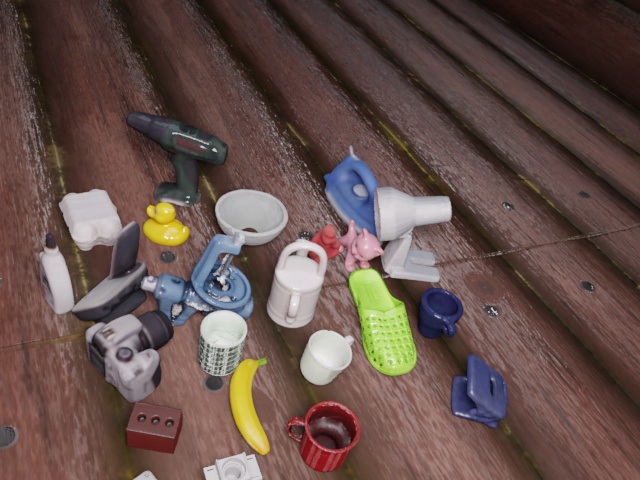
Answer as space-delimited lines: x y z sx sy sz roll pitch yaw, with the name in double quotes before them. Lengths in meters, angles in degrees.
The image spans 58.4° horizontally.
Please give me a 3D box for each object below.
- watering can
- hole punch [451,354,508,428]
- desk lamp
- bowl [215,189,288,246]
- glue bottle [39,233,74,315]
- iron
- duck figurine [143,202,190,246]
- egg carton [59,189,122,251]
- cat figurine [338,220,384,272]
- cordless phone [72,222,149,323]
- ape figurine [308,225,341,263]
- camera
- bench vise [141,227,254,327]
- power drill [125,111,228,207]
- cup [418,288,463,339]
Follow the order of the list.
"watering can" -0.045 0.071 1.142 0.101 0.194 0.172 -3 44 -21
"hole punch" 0.312 0.286 1.095 0.101 0.091 0.109 17 40 1
"desk lamp" 0.202 -0.020 1.313 0.203 0.213 0.118 7 41 -10
"bowl" -0.161 -0.040 1.323 0.167 0.075 0.167 10 40 -8
"glue bottle" -0.480 0.053 1.032 0.037 0.173 0.078 -26 55 -39
"iron" 0.111 -0.118 1.452 0.119 0.141 0.257 -9 46 -27
"duck figurine" -0.336 -0.041 1.257 0.104 0.086 0.077 20 40 5
"egg carton" -0.488 -0.046 1.225 0.107 0.069 0.150 -15 49 -31
"cat figurine" 0.093 0.009 1.319 0.067 0.118 0.127 -7 45 -25
"cordless phone" -0.382 0.059 1.049 0.094 0.185 0.148 23 40 8
"ape figurine" 0.012 0.005 1.316 0.078 0.092 0.076 5 41 -13
"camera" -0.315 0.181 0.997 0.143 0.101 0.137 37 44 23
"bench vise" -0.215 0.076 1.058 0.208 0.220 0.121 -10 46 -28
"power drill" -0.334 -0.185 1.328 0.230 0.208 0.075 9 40 -8
"cup" 0.247 0.172 1.201 0.092 0.095 0.117 1 42 -17
